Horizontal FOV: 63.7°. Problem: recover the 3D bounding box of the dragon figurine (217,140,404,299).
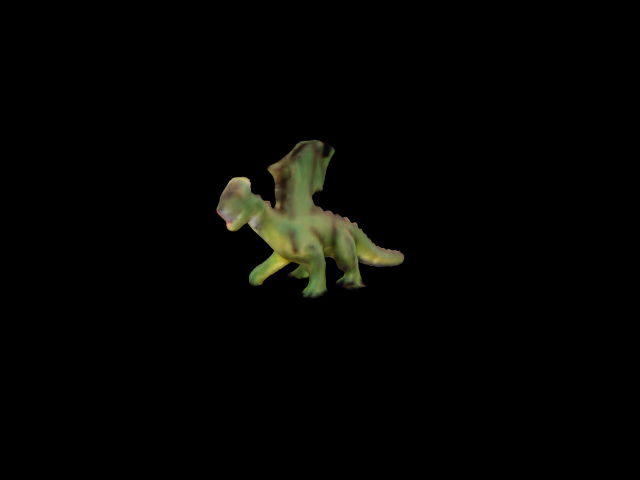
[{"bbox_3d":[0.003,-0.043,0.850,0.412,0.241,0.122,-10,13,-43],"label":"dragon figurine"}]
